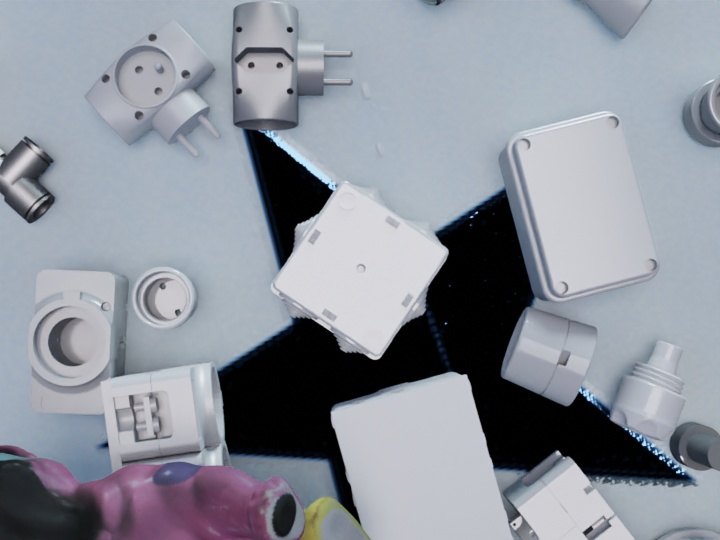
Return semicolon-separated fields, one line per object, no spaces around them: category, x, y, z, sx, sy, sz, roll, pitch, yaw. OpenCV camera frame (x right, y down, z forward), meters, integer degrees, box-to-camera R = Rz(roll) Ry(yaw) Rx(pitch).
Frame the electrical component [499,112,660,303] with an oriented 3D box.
electrical component;0.143;-0.040;0.705;0.078;0.057;0.113;-14;88;-2

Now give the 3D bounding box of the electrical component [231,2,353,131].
electrical component;-0.044;-0.134;0.711;0.079;0.043;0.077;0;87;-2

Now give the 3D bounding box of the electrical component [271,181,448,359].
electrical component;0.000;0.000;0.704;0.100;0.048;0.099;34;87;0

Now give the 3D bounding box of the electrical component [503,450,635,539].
electrical component;0.138;0.172;0.699;0.056;0.050;0.089;-38;89;-3

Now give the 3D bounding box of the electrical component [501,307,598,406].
electrical component;0.123;0.055;0.703;0.047;0.055;0.055;20;87;3

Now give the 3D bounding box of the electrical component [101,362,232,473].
electrical component;-0.113;0.137;0.674;0.062;0.089;0.150;-8;88;-2

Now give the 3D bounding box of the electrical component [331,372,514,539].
electrical component;0.043;0.149;0.692;0.089;0.061;0.150;-15;88;-2

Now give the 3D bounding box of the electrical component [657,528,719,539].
electrical component;0.223;0.212;0.699;0.080;0.051;0.080;0;87;-2

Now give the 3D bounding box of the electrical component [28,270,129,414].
electrical component;-0.181;0.046;0.693;0.050;0.055;0.089;2;87;-2

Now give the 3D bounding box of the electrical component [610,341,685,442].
electrical component;0.194;0.078;0.708;0.043;0.043;0.062;22;86;-1

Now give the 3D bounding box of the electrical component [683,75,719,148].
electrical component;0.243;-0.106;0.712;0.045;0.055;0.045;0;87;-2

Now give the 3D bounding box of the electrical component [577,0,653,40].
electrical component;0.163;-0.191;0.722;0.065;0.044;0.044;36;87;5

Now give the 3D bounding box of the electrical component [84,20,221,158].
electrical component;-0.126;-0.110;0.707;0.077;0.044;0.079;-42;90;-3

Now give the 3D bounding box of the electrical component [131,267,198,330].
electrical component;-0.125;0.019;0.701;0.040;0.046;0.040;0;87;-2
